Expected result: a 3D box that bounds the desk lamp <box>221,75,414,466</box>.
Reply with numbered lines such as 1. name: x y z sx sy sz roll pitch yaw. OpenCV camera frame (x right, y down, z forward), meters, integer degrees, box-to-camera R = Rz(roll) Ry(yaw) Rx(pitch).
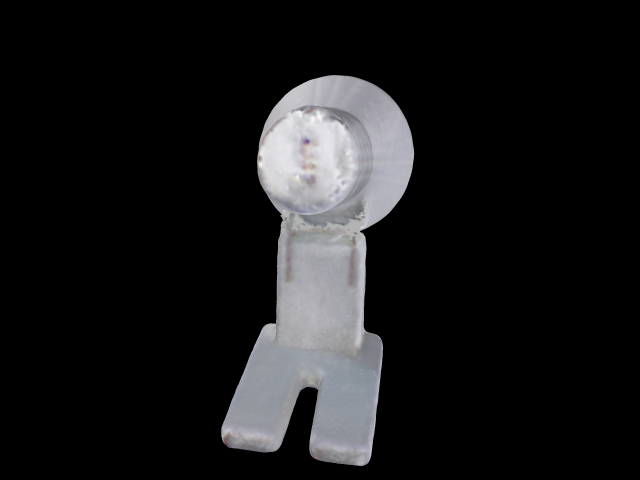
1. desk lamp: 0.004 0.001 0.400 0.118 0.214 0.203 3 26 7
